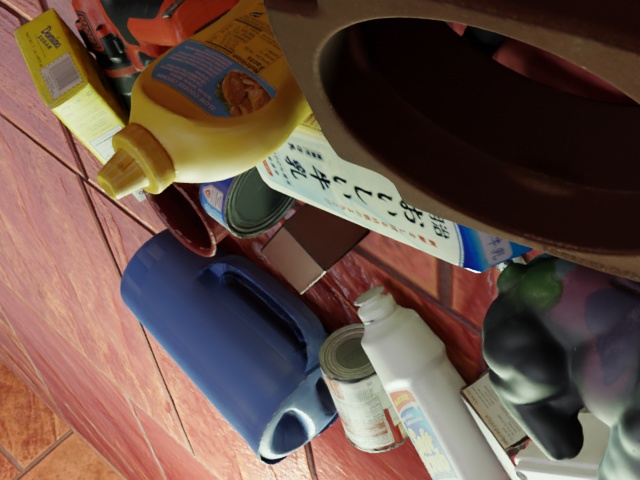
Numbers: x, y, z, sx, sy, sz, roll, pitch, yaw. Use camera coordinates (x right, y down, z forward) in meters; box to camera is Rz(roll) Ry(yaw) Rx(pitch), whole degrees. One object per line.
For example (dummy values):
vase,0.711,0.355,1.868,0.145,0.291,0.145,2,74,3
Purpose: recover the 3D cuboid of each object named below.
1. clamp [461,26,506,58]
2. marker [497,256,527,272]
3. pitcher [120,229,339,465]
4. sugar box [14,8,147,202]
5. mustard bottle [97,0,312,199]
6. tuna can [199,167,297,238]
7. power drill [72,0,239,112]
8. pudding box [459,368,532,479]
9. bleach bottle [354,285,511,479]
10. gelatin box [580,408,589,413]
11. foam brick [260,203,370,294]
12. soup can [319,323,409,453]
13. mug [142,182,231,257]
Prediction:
clamp,0.092,-0.128,0.502,0.172,0.039,0.120,17,153,52
marker,0.121,0.012,0.686,0.121,0.020,0.020,56,156,-15
pitcher,-0.083,0.085,1.037,0.243,0.149,0.144,40,-173,27
sugar box,-0.191,-0.113,0.929,0.093,0.048,0.176,61,-175,28
mustard bottle,-0.050,-0.087,0.618,0.096,0.191,0.058,35,153,30
tuna can,-0.051,-0.046,0.816,0.034,0.086,0.086,37,154,30
power drill,-0.119,-0.141,0.825,0.188,0.057,0.184,24,147,44
pudding box,0.151,0.153,0.778,0.090,0.039,0.113,58,178,-18
bleach bottle,0.101,0.147,0.878,0.251,0.068,0.103,58,164,-12
gelatin box,0.209,0.151,0.731,0.073,0.030,0.089,55,157,-12
foam brick,-0.006,0.001,0.850,0.051,0.053,0.078,48,156,1
soup can,0.043,0.131,0.946,0.069,0.068,0.102,27,149,41
mug,-0.087,-0.050,0.878,0.093,0.081,0.117,47,157,4
